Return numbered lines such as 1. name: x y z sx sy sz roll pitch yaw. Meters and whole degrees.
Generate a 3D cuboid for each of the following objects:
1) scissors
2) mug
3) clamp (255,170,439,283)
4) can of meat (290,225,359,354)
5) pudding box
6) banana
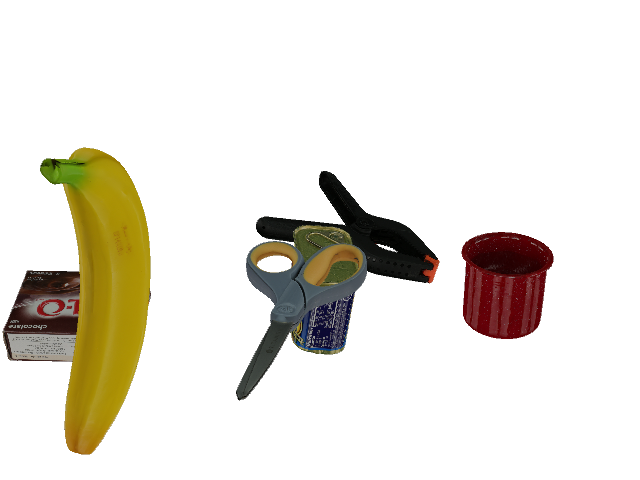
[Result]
1. scissors: -0.037 0.044 0.724 0.096 0.016 0.201 15 30 26
2. mug: 0.188 0.043 1.116 0.093 0.081 0.117 -5 29 -8
3. clamp: 0.038 -0.005 1.259 0.210 0.036 0.164 32 39 23
4. can of meat: 0.000 0.047 1.019 0.057 0.084 0.102 3 31 -10
5. pudding box: -0.212 0.066 0.940 0.113 0.039 0.090 -1 33 1
6. banana: -0.118 0.025 0.561 0.037 0.198 0.069 25 41 26
